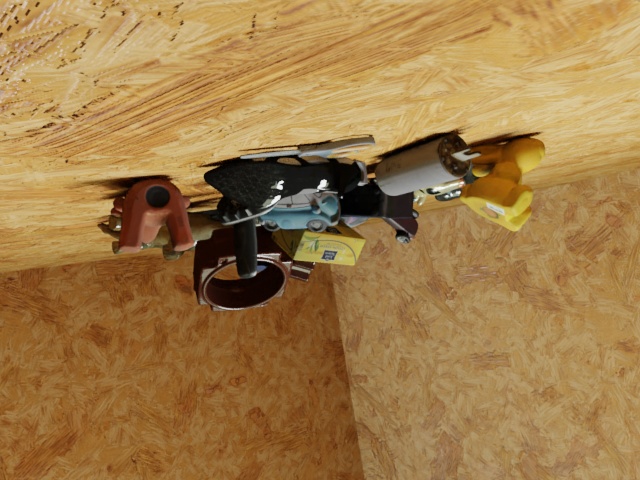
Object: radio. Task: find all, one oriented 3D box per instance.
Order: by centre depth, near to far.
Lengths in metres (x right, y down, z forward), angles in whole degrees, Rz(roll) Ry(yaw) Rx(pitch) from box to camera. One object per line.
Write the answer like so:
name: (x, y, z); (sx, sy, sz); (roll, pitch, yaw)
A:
radio: (0.075, -0.086, 1.160); (0.230, 0.073, 0.131); (4, -176, 34)

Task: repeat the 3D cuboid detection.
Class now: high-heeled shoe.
high-heeled shoe: (-0.054, -0.114, 0.878); (0.249, 0.086, 0.145); (9, -150, -3)

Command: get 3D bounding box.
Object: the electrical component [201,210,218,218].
electrical component: (-0.288, -0.048, 1.451); (0.115, 0.058, 0.134); (-7, 177, -11)

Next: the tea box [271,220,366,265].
tea box: (-0.002, -0.003, 1.110); (0.169, 0.068, 0.098); (8, -157, -42)

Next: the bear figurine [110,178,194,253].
bear figurine: (-0.292, -0.031, 0.910); (0.120, 0.132, 0.196); (-1, 169, -28)

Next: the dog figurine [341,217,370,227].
dog figurine: (0.103, -0.091, 1.377); (0.219, 0.108, 0.191); (-14, 174, 11)

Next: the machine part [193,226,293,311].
machine part: (-0.168, 0.067, 1.163); (0.201, 0.087, 0.200); (-3, 140, -19)

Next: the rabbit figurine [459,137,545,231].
rabbit figurine: (0.360, -0.125, 1.039); (0.163, 0.173, 0.121); (32, 177, 39)

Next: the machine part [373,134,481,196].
machine part: (0.177, -0.129, 0.947); (0.079, 0.079, 0.243); (-8, 179, -33)

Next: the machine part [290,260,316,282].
machine part: (-0.044, 0.013, 1.267); (0.056, 0.179, 0.179); (15, 172, -14)

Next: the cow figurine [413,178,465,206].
cow figurine: (0.247, -0.129, 1.180); (0.127, 0.085, 0.195); (-16, 179, 12)

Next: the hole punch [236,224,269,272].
hole punch: (-0.135, 0.019, 1.304); (0.092, 0.142, 0.115); (-16, 162, 37)

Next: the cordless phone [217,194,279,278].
cordless phone: (-0.118, -0.027, 0.950); (0.147, 0.184, 0.088); (-11, 173, 44)

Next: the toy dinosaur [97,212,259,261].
toy dinosaur: (-0.307, -0.021, 1.229); (0.472, 0.105, 0.198); (4, -171, 21)

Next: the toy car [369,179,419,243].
toy car: (0.167, -0.070, 1.315); (0.202, 0.089, 0.053); (34, 158, -30)

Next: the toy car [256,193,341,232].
toy car: (-0.043, -0.081, 1.012); (0.162, 0.102, 0.109); (-1, -137, 5)

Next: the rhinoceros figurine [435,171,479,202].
rhinoceros figurine: (0.364, -0.131, 1.278); (0.191, 0.112, 0.073); (-1, 179, 22)
